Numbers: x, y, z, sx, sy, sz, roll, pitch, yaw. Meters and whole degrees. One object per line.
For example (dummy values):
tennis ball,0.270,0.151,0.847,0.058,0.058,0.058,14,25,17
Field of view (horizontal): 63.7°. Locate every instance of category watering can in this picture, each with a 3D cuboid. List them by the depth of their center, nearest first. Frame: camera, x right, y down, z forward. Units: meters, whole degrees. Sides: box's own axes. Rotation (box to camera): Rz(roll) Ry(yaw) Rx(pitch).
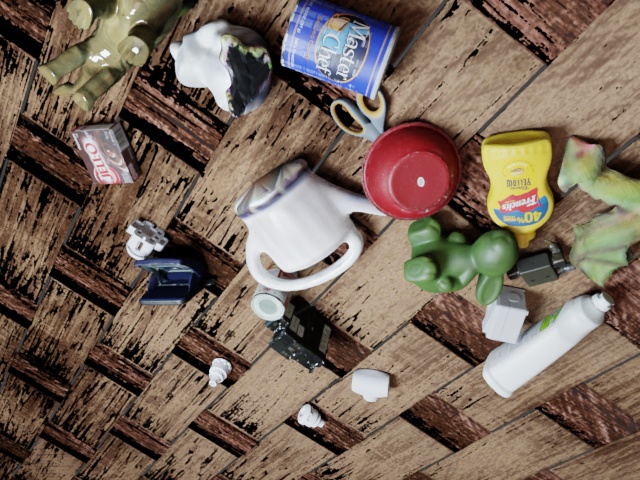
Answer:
watering can,0.003,-0.044,0.880,0.345,0.106,0.222,-32,109,16

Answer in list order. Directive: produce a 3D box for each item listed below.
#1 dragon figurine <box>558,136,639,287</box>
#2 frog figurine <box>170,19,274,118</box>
dragon figurine,0.505,0.001,0.771,0.240,0.125,0.407,-27,108,43
frog figurine,-0.151,-0.265,0.791,0.161,0.124,0.134,27,148,44
